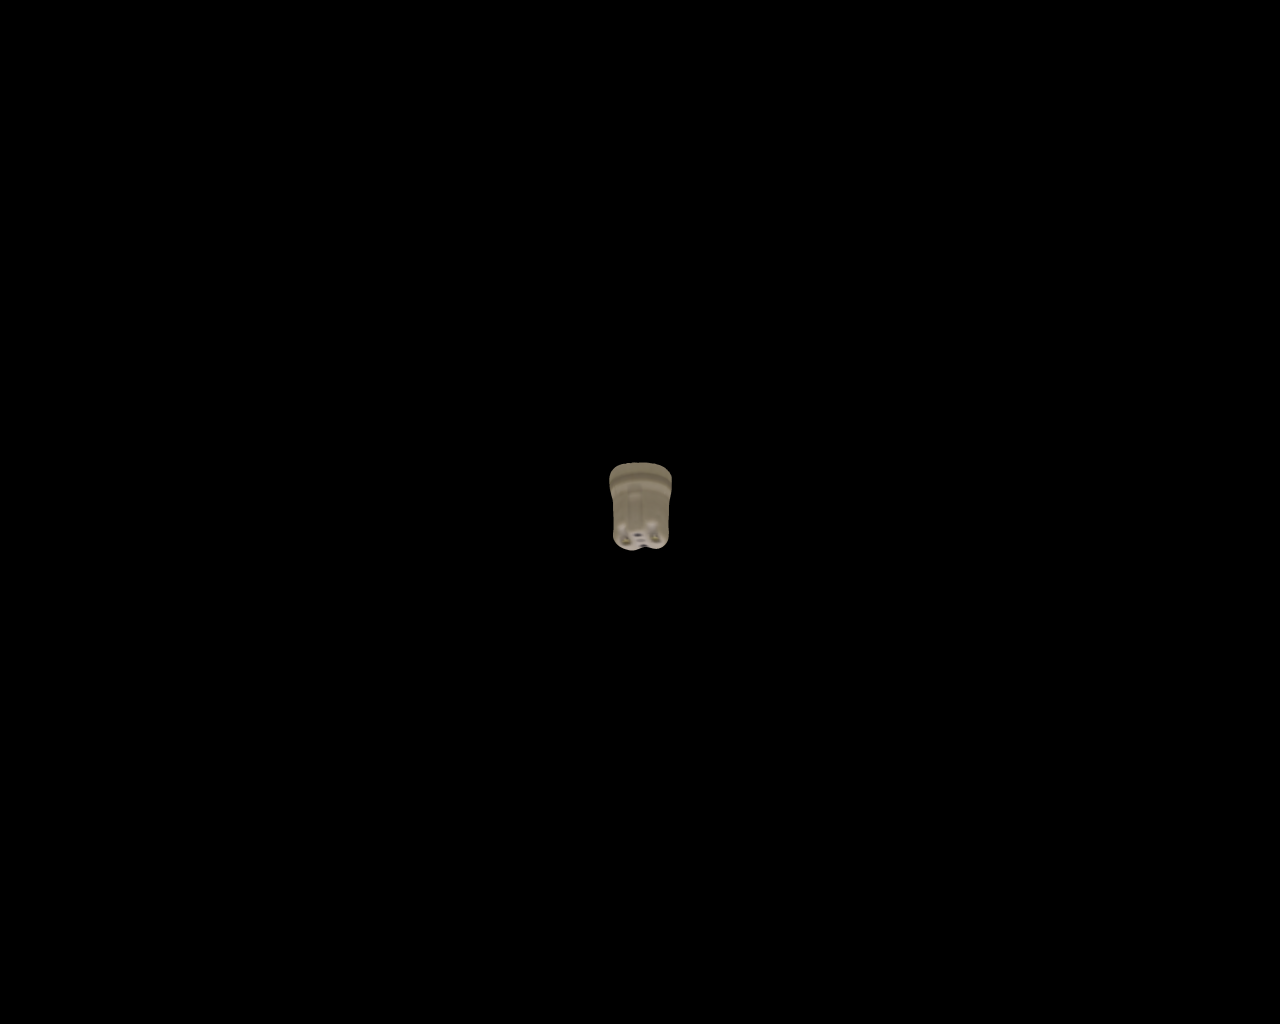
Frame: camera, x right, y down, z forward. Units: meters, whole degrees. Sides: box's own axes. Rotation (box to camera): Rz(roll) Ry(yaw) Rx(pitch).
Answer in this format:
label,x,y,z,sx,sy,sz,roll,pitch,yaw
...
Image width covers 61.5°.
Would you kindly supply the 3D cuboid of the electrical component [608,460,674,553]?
label,x,y,z,sx,sy,sz,roll,pitch,yaw
electrical component,0.001,-0.003,0.650,0.040,0.046,0.040,0,-23,0
